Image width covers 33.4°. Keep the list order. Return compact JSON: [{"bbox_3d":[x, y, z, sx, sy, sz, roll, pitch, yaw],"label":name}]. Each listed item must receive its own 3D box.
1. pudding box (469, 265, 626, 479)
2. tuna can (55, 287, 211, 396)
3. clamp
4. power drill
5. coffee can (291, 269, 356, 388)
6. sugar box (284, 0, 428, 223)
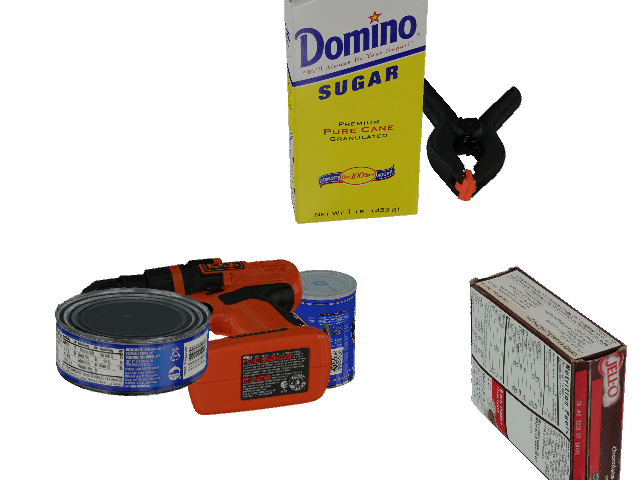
[{"bbox_3d":[0.127,0.078,0.613,0.039,0.090,0.114,-13,26,-20],"label":"pudding box"},{"bbox_3d":[-0.105,0.056,0.598,0.086,0.034,0.086,4,15,-1],"label":"tuna can"},{"bbox_3d":[0.139,-0.112,1.091,0.120,0.039,0.171,9,44,9],"label":"clamp"},{"bbox_3d":[-0.083,0.065,0.812,0.184,0.057,0.188,-7,22,-18],"label":"power drill"},{"bbox_3d":[-0.001,0.124,1.506,0.103,0.140,0.103,0,19,0],"label":"coffee can"},{"bbox_3d":[0.024,-0.097,0.741,0.093,0.176,0.048,-5,38,-5],"label":"sugar box"}]
